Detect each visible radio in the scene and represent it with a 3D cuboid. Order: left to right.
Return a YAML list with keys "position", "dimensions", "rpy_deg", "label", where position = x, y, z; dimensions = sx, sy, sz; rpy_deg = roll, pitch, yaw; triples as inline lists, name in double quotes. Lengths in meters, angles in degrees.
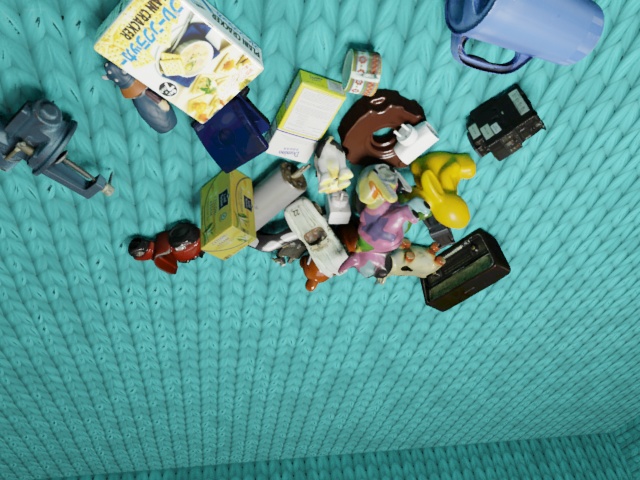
- position: [0.374, 0.081, 1.419]
  dimensions: [0.073, 0.131, 0.229]
  rpy_deg: [27, 130, -35]
  label: "radio"

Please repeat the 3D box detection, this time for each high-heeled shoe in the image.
- position: [-0.092, -0.035, 1.250]
  dimensions: [0.249, 0.145, 0.086]
  rpy_deg: [18, 178, 3]
  label: "high-heeled shoe"

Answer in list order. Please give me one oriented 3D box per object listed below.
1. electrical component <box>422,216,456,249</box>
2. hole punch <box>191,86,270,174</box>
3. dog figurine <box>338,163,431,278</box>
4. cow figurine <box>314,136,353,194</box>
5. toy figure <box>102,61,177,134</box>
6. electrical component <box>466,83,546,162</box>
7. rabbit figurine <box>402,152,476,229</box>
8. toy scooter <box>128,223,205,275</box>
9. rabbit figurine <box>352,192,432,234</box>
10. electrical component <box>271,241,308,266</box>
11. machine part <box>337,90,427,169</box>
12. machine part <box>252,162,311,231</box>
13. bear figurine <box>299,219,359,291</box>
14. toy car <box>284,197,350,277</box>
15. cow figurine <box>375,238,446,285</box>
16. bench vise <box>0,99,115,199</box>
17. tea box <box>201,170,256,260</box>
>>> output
- position: [0.282, -0.039, 1.299]
  dimensions: [0.048, 0.075, 0.119]
  rpy_deg: [-22, 137, 17]
  label: "electrical component"
- position: [-0.163, -0.199, 0.997]
  dimensions: [0.142, 0.092, 0.115]
  rpy_deg: [-25, 136, 25]
  label: "hole punch"
- position: [0.103, -0.026, 1.098]
  dimensions: [0.191, 0.108, 0.219]
  rpy_deg: [46, 121, 3]
  label: "dog figurine"
- position: [0.019, -0.148, 1.093]
  dimensions: [0.068, 0.098, 0.167]
  rpy_deg: [-15, 175, -3]
  label: "cow figurine"
- position: [-0.309, -0.251, 0.926]
  dimensions: [0.064, 0.058, 0.154]
  rpy_deg: [-26, 134, 10]
  label: "toy figure"
- position: [0.354, -0.223, 1.047]
  dimensions: [0.134, 0.115, 0.058]
  rpy_deg: [-33, 132, 27]
  label: "electrical component"
- position: [0.262, -0.104, 1.133]
  dimensions: [0.162, 0.173, 0.122]
  rpy_deg: [14, 141, -33]
  label: "rabbit figurine"
- position: [-0.341, 0.030, 1.257]
  dimensions: [0.184, 0.075, 0.135]
  rpy_deg: [-14, 141, 11]
  label: "toy scooter"
- position: [0.169, -0.063, 1.240]
  dimensions: [0.159, 0.121, 0.170]
  rpy_deg: [-28, 157, 14]
  label: "rabbit figurine"
- position: [-0.073, 0.026, 1.329]
  dimensions: [0.078, 0.045, 0.102]
  rpy_deg: [22, 132, -31]
  label: "electrical component"
- position: [0.126, -0.210, 1.065]
  dimensions: [0.179, 0.056, 0.179]
  rpy_deg: [-5, 140, -5]
  label: "machine part"
- position: [-0.110, -0.089, 1.151]
  dimensions: [0.079, 0.079, 0.243]
  rpy_deg: [28, 129, -37]
  label: "machine part"
- position: [0.049, 0.044, 1.300]
  dimensions: [0.132, 0.120, 0.196]
  rpy_deg: [23, 122, -34]
  label: "bear figurine"
- position: [-0.002, -0.004, 1.179]
  dimensions: [0.073, 0.056, 0.201]
  rpy_deg: [-30, 107, 15]
  label: "toy car"
- position: [0.214, 0.060, 1.403]
  dimensions: [0.195, 0.085, 0.127]
  rpy_deg: [5, 138, -23]
  label: "cow figurine"
- position: [-0.493, -0.143, 0.972]
  dimensions: [0.224, 0.129, 0.240]
  rpy_deg: [-33, 128, 24]
  label: "bench vise"
- position: [-0.190, -0.056, 1.102]
  dimensions: [0.098, 0.170, 0.068]
  rpy_deg: [-34, 135, 26]
  label: "tea box"
